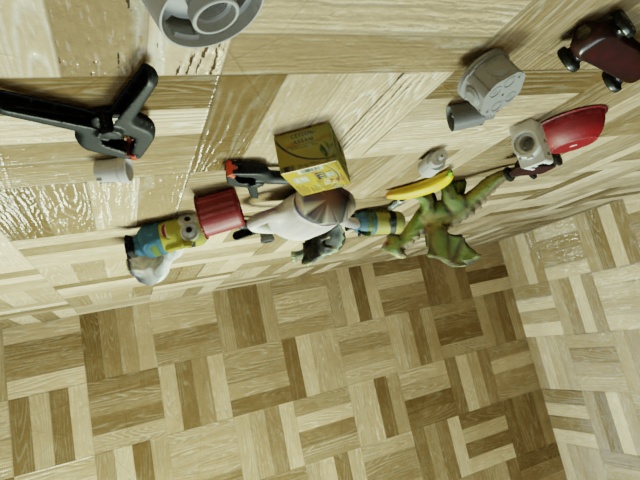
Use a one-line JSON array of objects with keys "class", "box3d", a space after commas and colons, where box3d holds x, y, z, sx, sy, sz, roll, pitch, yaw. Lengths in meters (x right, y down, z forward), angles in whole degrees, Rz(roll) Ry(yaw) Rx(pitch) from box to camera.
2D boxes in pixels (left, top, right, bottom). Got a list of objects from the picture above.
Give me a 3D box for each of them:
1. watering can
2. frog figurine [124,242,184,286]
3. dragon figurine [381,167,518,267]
[{"class": "watering can", "box3d": [0.004, -0.061, 1.206, 0.349, 0.105, 0.221, -4, 167, -34]}, {"class": "frog figurine", "box3d": [-0.390, 0.037, 1.276, 0.160, 0.120, 0.139, -20, -156, -7]}, {"class": "dragon figurine", "box3d": [0.356, -0.046, 1.365, 0.409, 0.246, 0.121, -12, 164, 13]}]
